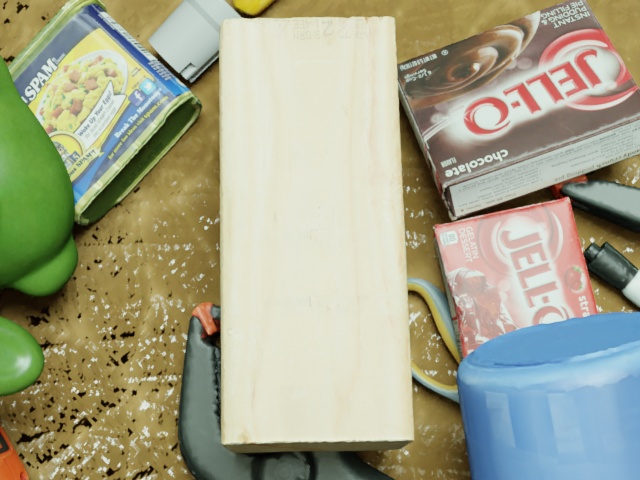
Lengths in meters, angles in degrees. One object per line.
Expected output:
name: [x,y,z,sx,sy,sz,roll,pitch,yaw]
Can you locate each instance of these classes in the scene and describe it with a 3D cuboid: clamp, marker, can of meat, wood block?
clamp: [-0.006,0.125,0.577,0.164,0.036,0.210,-21,81,0]
marker: [0.192,0.042,0.573,0.121,0.020,0.020,38,90,7]
clamp: [0.212,-0.038,0.565,0.171,0.039,0.120,-21,68,9]
can of meat: [-0.129,-0.070,0.594,0.084,0.057,0.102,43,91,5]
wood block: [-0.004,0.001,0.541,0.090,0.091,0.206,-1,76,-1]

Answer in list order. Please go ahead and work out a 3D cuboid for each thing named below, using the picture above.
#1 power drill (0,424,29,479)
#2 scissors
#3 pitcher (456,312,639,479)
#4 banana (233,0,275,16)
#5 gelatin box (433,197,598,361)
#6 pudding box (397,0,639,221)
power drill: [-0.234,0.103,0.524,0.057,0.187,0.184,-31,85,13]
scissors: [0.115,0.093,0.578,0.096,0.016,0.202,-39,83,2]
pitcher: [0.127,0.164,0.494,0.148,0.145,0.243,-15,95,-38]
banana: [0.031,-0.196,0.598,0.198,0.037,0.069,-24,82,3]
gelatin box: [0.104,0.028,0.561,0.073,0.030,0.089,-12,83,3]
pudding box: [0.105,-0.070,0.563,0.113,0.039,0.090,-21,53,5]
